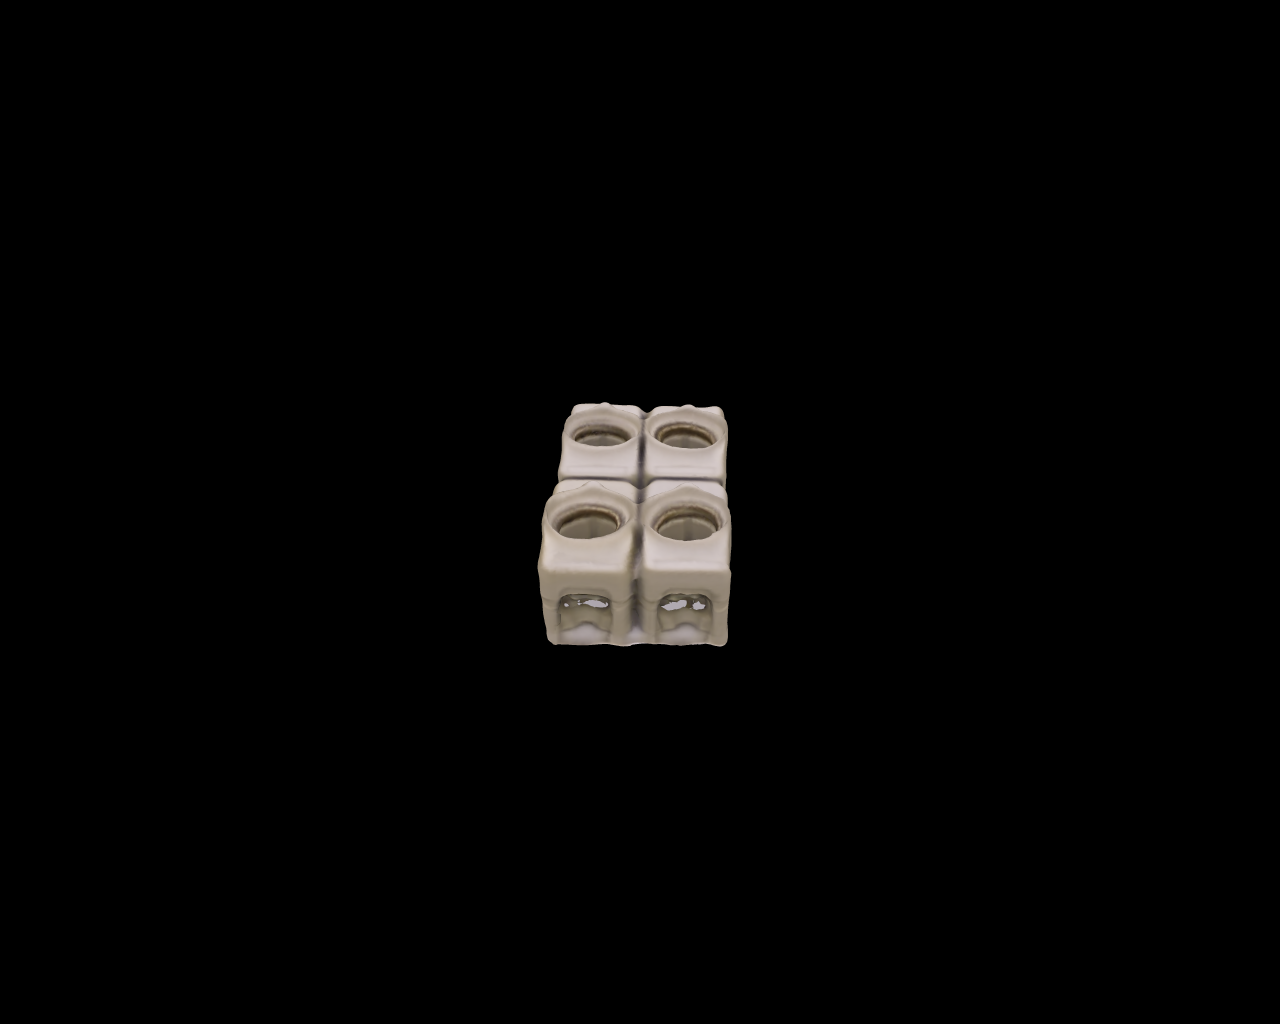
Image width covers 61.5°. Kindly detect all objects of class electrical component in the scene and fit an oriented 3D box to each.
[{"bbox_3d":[0.001,-0.003,0.650,0.105,0.060,0.186,1,35,2],"label":"electrical component"}]
